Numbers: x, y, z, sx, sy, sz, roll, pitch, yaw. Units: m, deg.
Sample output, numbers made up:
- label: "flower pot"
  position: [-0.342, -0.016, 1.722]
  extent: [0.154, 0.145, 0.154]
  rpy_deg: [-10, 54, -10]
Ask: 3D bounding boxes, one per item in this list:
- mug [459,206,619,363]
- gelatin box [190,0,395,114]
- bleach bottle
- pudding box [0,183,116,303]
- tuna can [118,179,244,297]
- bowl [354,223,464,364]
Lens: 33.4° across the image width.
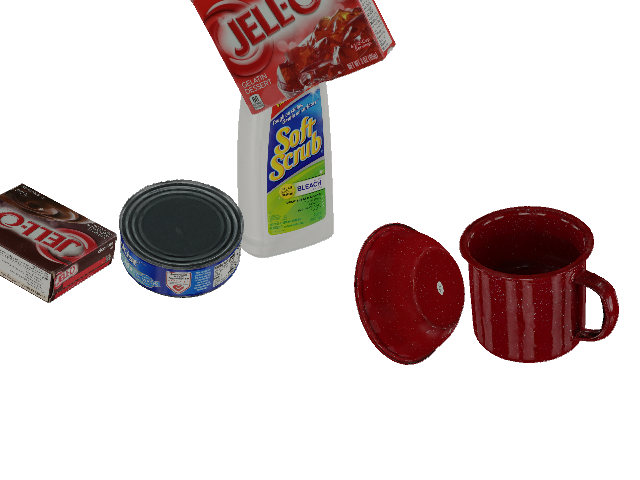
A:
- label: "mug"
  position: [0.158, 0.036, 0.761]
  extent: [0.117, 0.081, 0.093]
  rpy_deg: [18, 41, 36]
- label: "gelatin box"
  position: [-0.015, -0.118, 0.577]
  extent: [0.089, 0.073, 0.030]
  rpy_deg: [-18, 19, 28]
- label: "bleach bottle"
  position: [-0.041, -0.112, 1.037]
  extent: [0.102, 0.251, 0.068]
  rpy_deg: [-16, 31, -22]
- label: "pudding box"
  position: [-0.252, 0.001, 0.942]
  extent: [0.114, 0.039, 0.089]
  rpy_deg: [25, 31, 17]
- label: "tuna can"
  position: [-0.097, -0.002, 0.745]
  extent: [0.086, 0.086, 0.034]
  rpy_deg: [0, -44, -9]
- label: "bowl"
  position: [0.112, 0.056, 1.188]
  extent: [0.055, 0.162, 0.161]
  rpy_deg: [-12, -8, 44]
